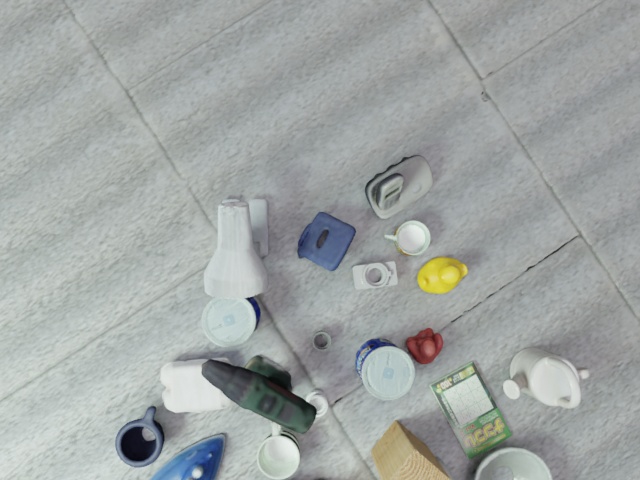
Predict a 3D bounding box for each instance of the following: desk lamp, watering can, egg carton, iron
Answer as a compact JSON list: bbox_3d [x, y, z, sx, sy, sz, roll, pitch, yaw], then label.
[{"bbox_3d":[-0.159,0.009,1.112,0.118,0.213,0.203,-1,87,-2],"label":"desk lamp"},{"bbox_3d":[0.453,0.281,1.138,0.173,0.194,0.101,-32,89,-4],"label":"watering can"},{"bbox_3d":[-0.246,0.296,1.165,0.150,0.069,0.107,-5,87,-3],"label":"egg carton"},{"bbox_3d":[-0.281,0.498,1.117,0.118,0.141,0.258,40,86,0],"label":"iron"}]

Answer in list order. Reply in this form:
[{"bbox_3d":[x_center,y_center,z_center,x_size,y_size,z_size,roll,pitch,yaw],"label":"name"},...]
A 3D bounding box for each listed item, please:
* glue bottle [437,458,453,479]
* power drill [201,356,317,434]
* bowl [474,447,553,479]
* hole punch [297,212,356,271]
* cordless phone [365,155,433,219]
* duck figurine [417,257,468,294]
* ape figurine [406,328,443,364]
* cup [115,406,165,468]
[{"bbox_3d":[0.250,0.492,1.127,0.037,0.173,0.078,-16,88,-3],"label":"glue bottle"},{"bbox_3d":[-0.115,0.285,1.103,0.229,0.208,0.076,29,86,-1],"label":"power drill"},{"bbox_3d":[0.388,0.503,1.183,0.167,0.074,0.167,0,87,-3],"label":"bowl"},{"bbox_3d":[0.011,0.004,1.182,0.101,0.091,0.109,28,86,-1],"label":"hole punch"},{"bbox_3d":[0.167,-0.116,1.149,0.147,0.185,0.094,-36,89,-4],"label":"cordless phone"},{"bbox_3d":[0.258,0.074,1.193,0.104,0.086,0.077,-18,88,-3],"label":"duck figurine"},{"bbox_3d":[0.218,0.221,1.180,0.078,0.092,0.076,10,87,-2],"label":"ape figurine"},{"bbox_3d":[-0.346,0.382,1.144,0.091,0.095,0.118,18,86,-1],"label":"cup"}]
